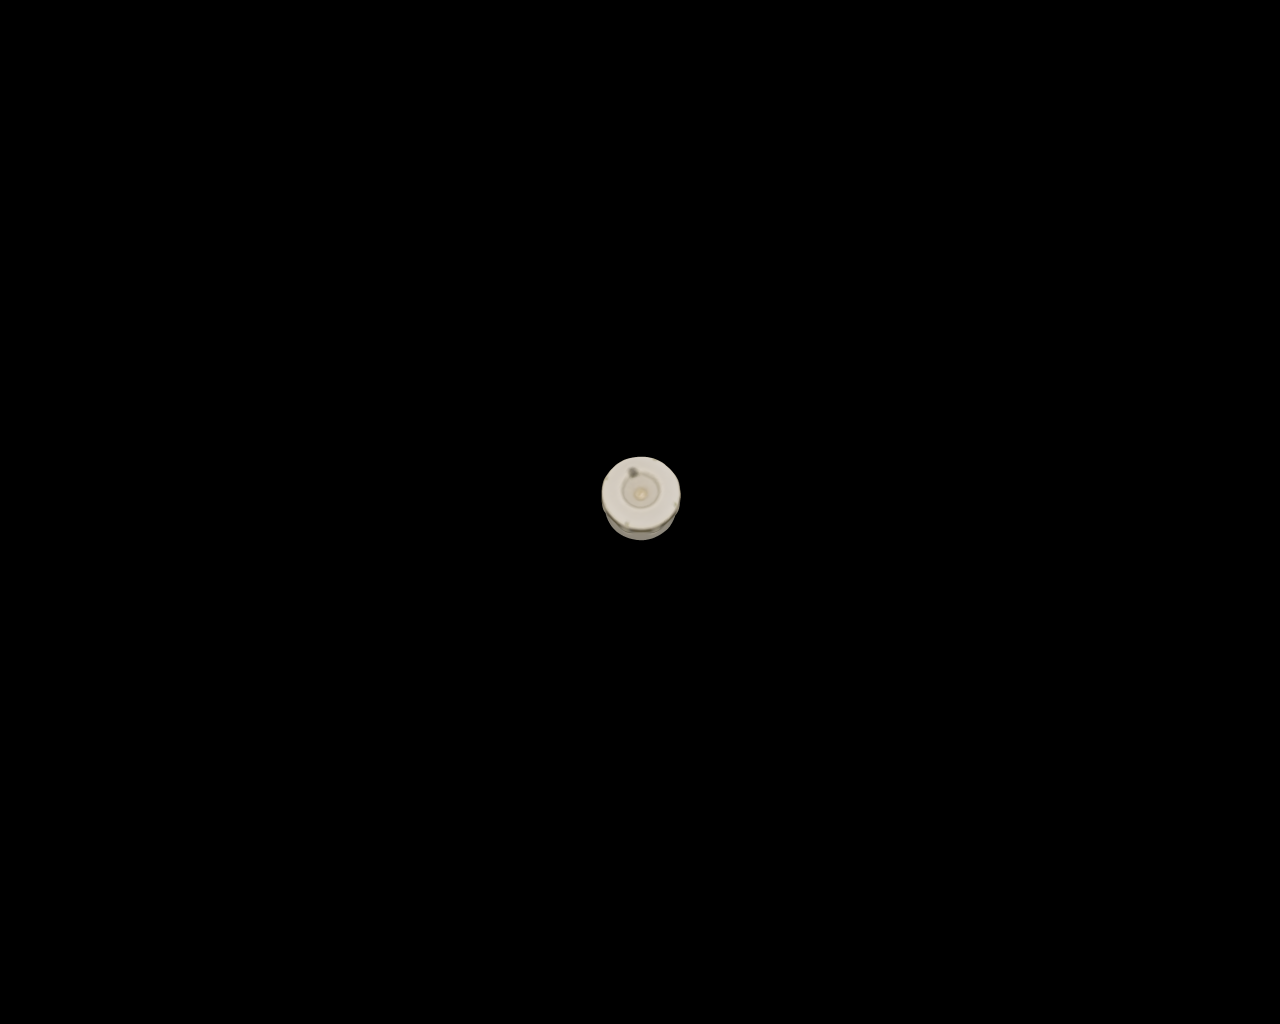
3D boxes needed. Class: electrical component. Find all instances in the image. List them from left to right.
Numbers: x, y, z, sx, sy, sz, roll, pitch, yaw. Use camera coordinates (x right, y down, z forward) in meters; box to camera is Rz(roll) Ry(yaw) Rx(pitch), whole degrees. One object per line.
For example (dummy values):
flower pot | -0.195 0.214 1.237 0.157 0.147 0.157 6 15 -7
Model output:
electrical component | 0.001 -0.003 0.650 0.048 0.048 0.062 0 -19 0
